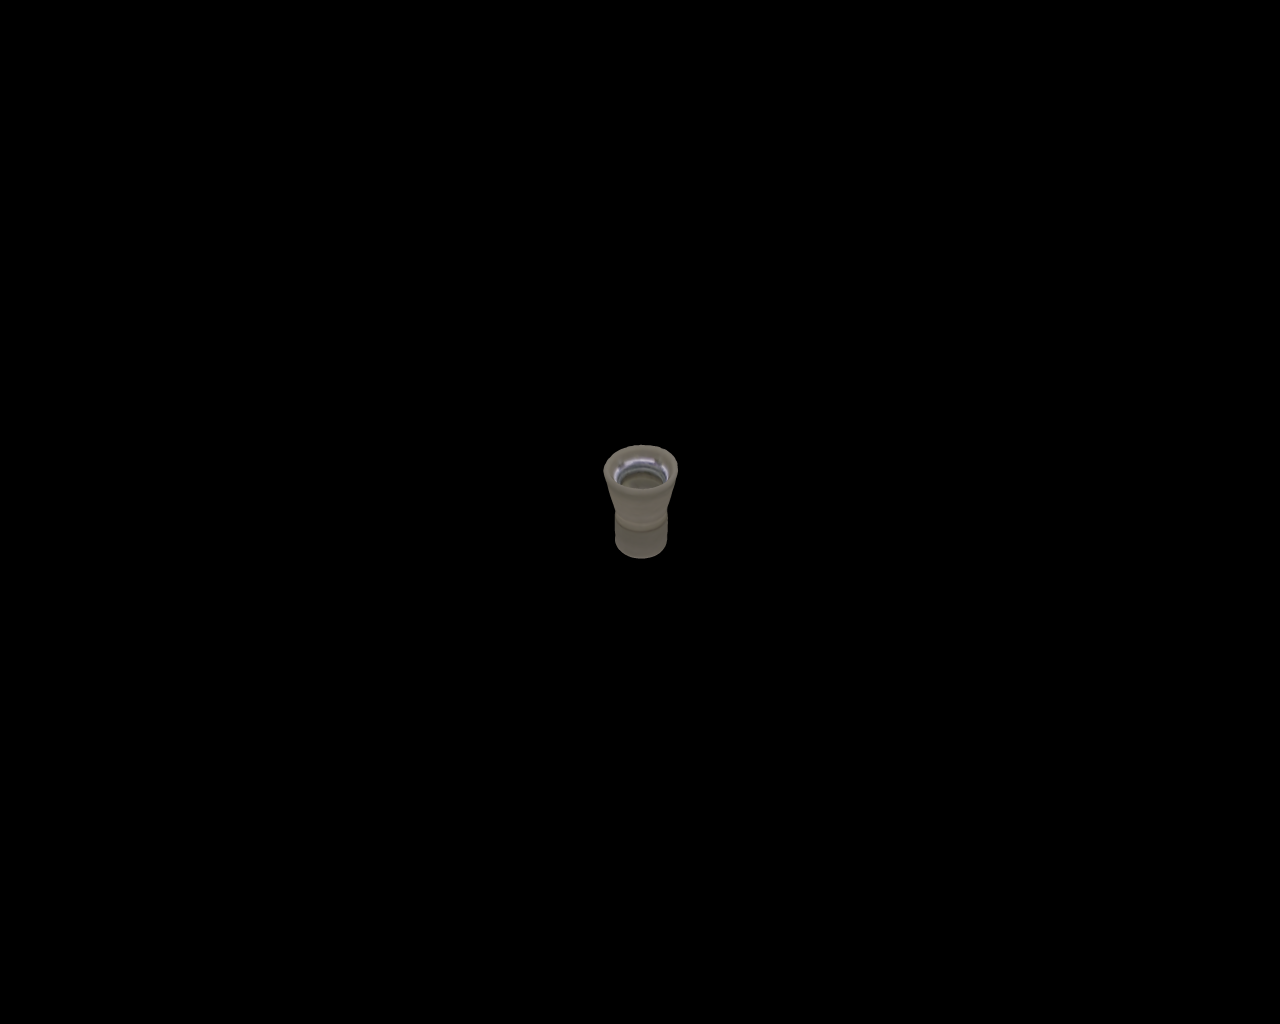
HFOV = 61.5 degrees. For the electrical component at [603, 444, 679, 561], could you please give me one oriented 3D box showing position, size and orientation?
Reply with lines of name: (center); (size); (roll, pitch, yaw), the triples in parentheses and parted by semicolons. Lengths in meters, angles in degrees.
electrical component: (0.001, -0.003, 0.650); (0.044, 0.065, 0.044); (0, 41, 0)
